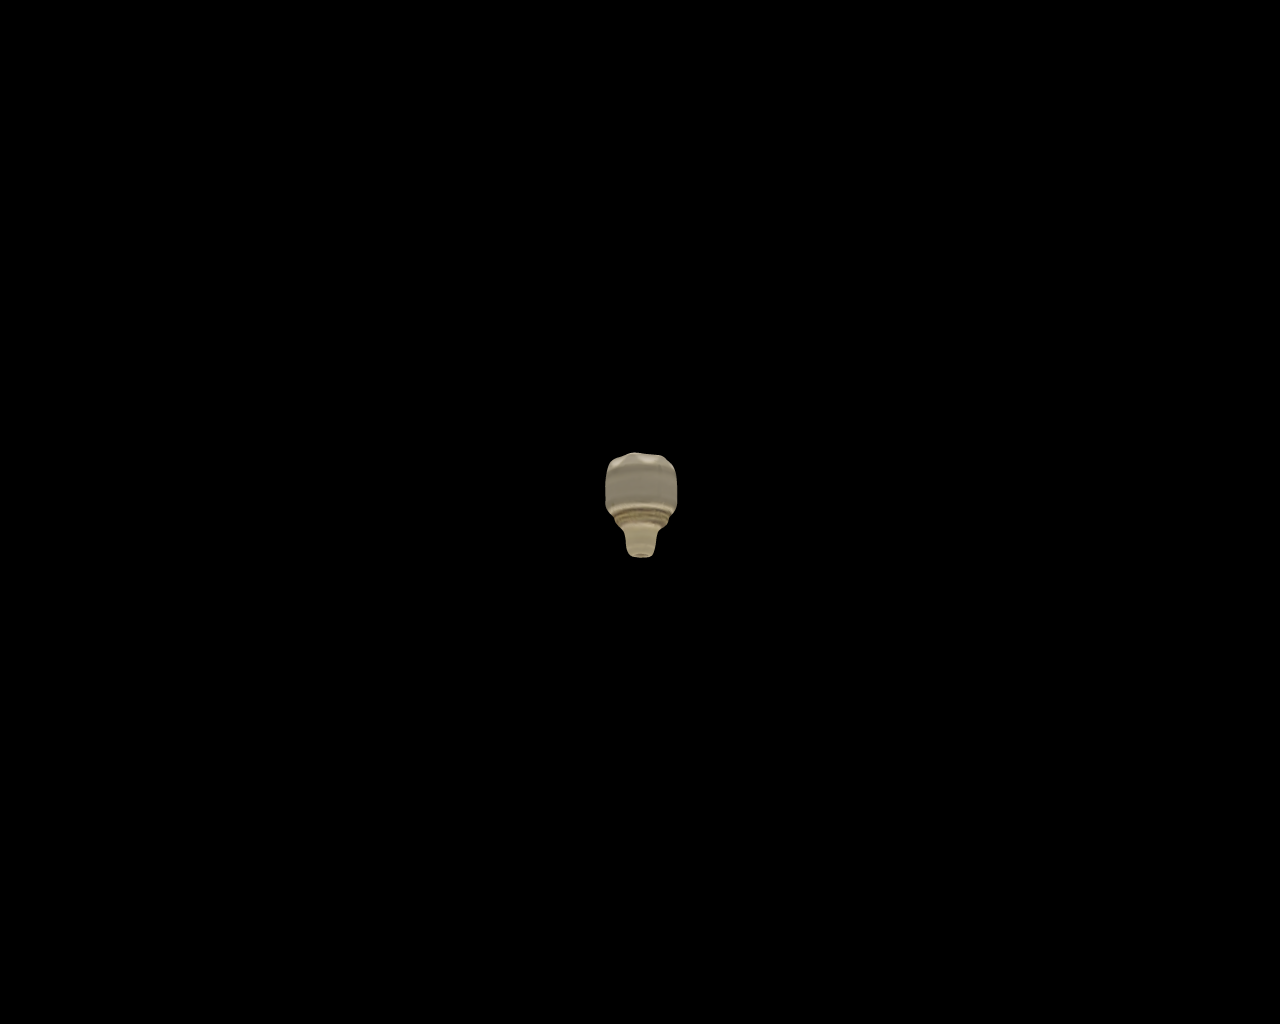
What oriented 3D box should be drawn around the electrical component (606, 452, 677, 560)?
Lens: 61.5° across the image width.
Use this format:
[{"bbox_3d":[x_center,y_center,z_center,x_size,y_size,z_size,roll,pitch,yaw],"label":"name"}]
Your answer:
[{"bbox_3d":[0.001,-0.003,0.650,0.043,0.062,0.043,0,-15,0],"label":"electrical component"}]
